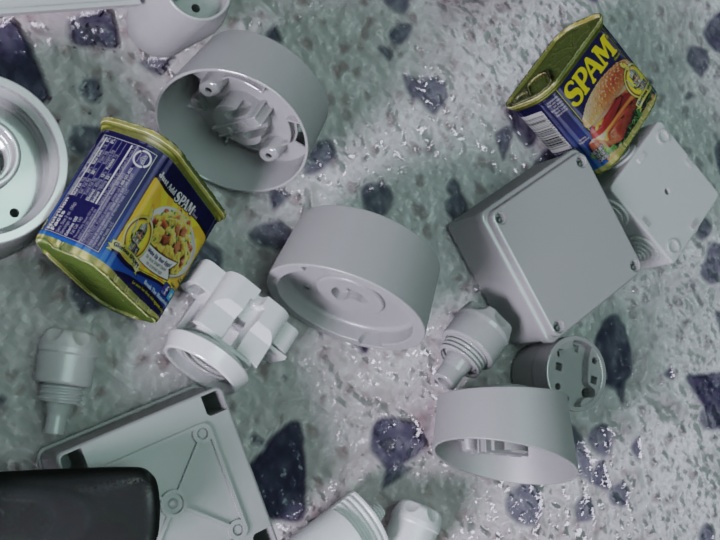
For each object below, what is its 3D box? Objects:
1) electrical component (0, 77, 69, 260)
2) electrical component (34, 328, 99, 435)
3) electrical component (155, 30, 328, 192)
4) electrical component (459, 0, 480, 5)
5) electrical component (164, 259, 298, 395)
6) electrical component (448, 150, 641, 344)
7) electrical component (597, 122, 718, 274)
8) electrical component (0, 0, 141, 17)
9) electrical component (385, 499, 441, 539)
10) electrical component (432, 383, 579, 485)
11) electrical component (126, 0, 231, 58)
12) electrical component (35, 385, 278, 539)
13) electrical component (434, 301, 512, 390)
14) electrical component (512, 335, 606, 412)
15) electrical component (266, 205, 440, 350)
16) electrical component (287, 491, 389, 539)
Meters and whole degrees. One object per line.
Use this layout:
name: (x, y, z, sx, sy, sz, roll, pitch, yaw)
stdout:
electrical component: (-0.219, -0.060, 0.610, 0.108, 0.060, 0.108, 4, 81, -28)
electrical component: (-0.175, 0.066, 0.632, 0.035, 0.035, 0.061, 12, 80, -27)
electrical component: (-0.072, -0.099, 0.678, 0.099, 0.099, 0.064, 40, 60, -18)
electrical component: (0.116, -0.250, 0.812, 0.121, 0.063, 0.078, -20, 52, -29)
electrical component: (-0.085, 0.040, 0.672, 0.078, 0.058, 0.057, 40, 64, -18)
electrical component: (0.139, -0.016, 0.803, 0.109, 0.056, 0.108, -34, 100, -28)
electrical component: (0.231, -0.058, 0.864, 0.099, 0.048, 0.099, 47, 64, -14)
electrical component: (-0.201, -0.186, 0.637, 0.121, 0.063, 0.078, -13, 89, -29)
electrical component: (0.031, 0.188, 0.727, 0.035, 0.035, 0.061, 30, 72, -22)
electrical component: (0.099, 0.113, 0.741, 0.099, 0.099, 0.064, 8, 73, -28)
electrical component: (-0.121, -0.181, 0.672, 0.043, 0.077, 0.079, -23, 94, -29)
electrical component: (-0.120, 0.137, 0.640, 0.109, 0.056, 0.108, -21, 94, -29)
electrical component: (0.077, 0.057, 0.766, 0.043, 0.043, 0.062, 46, 66, -16)
electrical component: (0.146, 0.078, 0.799, 0.055, 0.047, 0.055, 4, 81, -28)
electrical component: (0.000, 0.000, 0.699, 0.108, 0.108, 0.060, 32, 63, -21)
electrical component: (-0.016, 0.178, 0.698, 0.081, 0.043, 0.043, -32, 99, -28)
